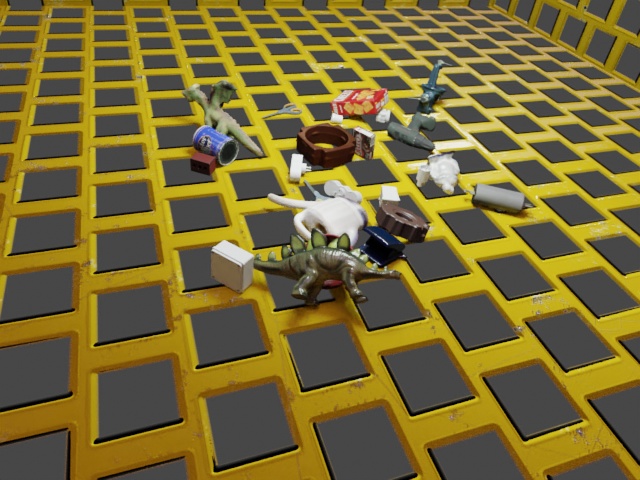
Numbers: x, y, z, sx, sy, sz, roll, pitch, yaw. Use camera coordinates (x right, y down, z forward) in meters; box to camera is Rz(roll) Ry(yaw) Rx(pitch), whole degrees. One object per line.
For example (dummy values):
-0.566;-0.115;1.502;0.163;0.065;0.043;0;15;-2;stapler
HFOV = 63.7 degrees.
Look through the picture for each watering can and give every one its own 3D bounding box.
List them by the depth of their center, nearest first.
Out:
0.005;-0.082;1.638;0.226;0.101;0.353;-23;49;-32;watering can

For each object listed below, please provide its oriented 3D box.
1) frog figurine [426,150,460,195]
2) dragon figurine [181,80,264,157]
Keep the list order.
0.464;-0.240;1.926;0.138;0.121;0.161;-8;77;-30;frog figurine
-0.367;-0.487;1.973;0.413;0.237;0.124;24;37;22;dragon figurine
